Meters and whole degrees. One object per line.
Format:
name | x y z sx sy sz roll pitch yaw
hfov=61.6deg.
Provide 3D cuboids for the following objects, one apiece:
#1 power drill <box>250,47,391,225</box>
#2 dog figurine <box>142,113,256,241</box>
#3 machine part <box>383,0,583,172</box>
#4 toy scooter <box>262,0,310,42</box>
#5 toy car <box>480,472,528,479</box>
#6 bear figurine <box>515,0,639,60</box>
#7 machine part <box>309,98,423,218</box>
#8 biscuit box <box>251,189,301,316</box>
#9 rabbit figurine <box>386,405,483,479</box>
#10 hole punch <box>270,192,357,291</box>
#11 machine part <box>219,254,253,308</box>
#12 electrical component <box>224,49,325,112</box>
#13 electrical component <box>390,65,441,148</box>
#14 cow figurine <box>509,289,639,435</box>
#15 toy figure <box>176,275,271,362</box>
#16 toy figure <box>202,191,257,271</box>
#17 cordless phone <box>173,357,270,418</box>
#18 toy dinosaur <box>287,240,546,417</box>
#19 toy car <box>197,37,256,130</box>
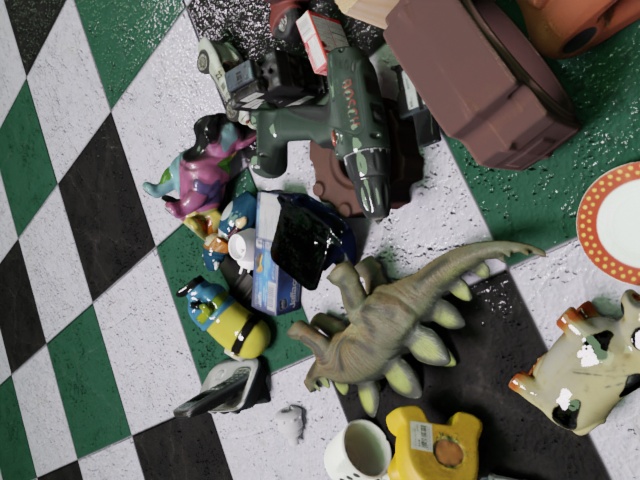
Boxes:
power drill | -0.001 -0.131 0.730 0.207 0.086 0.232 -4 89 43
dog figurine | -0.189 -0.123 0.961 0.219 0.191 0.109 -47 56 -4
machine part | 0.175 -0.176 0.563 0.087 0.201 0.201 -41 68 34
toy scooter | -0.054 -0.411 0.825 0.135 0.075 0.183 45 126 30
toy car | 0.227 0.374 0.644 0.109 0.103 0.161 -3 95 40
bear figurine | 0.238 -0.290 0.556 0.132 0.120 0.196 -35 67 34
machine part | 0.061 -0.116 0.766 0.180 0.056 0.179 4 96 40
biscuit box | -0.067 0.020 0.888 0.059 0.063 0.202 12 103 39
rabbit figurine | 0.143 0.317 0.702 0.173 0.122 0.162 109 162 -50
hole punch | -0.002 -0.002 0.800 0.142 0.092 0.115 40 127 36
machine part | -0.161 0.057 0.991 0.139 0.039 0.084 54 130 21
electrical component | -0.075 -0.238 0.820 0.115 0.134 0.058 -15 85 39
electrical component | 0.141 -0.180 0.694 0.075 0.048 0.119 -18 83 41
cow figurine | 0.306 0.125 0.558 0.127 0.085 0.194 45 122 31
toy figure | -0.167 0.137 0.946 0.180 0.082 0.089 47 134 1
toy figure | -0.159 -0.014 0.941 0.058 0.064 0.154 39 94 9
cordless phone | -0.193 0.276 0.946 0.147 0.184 0.088 -16 88 41
toy dinosaur | 0.093 0.115 0.737 0.199 0.105 0.471 50 133 17
toy car | -0.145 -0.266 0.917 0.056 0.073 0.202 -48 64 34
